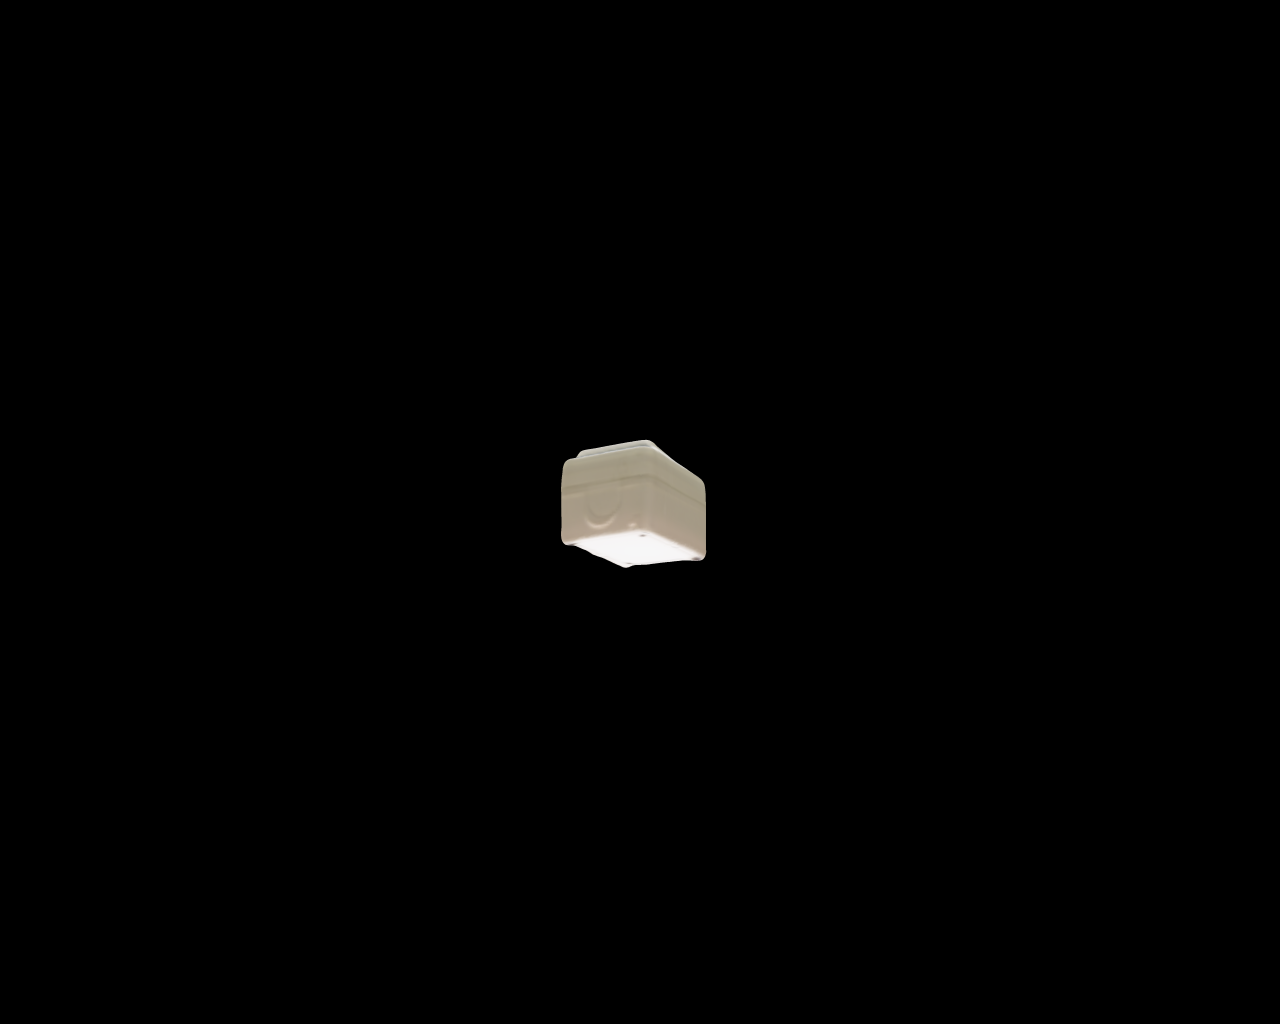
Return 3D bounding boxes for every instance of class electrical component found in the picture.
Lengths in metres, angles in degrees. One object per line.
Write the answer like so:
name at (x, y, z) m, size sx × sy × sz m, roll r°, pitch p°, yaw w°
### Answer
electrical component at (0.001, -0.003, 0.650) m, size 0.062 × 0.061 × 0.096 m, roll -8°, pitch -18°, yaw 27°
